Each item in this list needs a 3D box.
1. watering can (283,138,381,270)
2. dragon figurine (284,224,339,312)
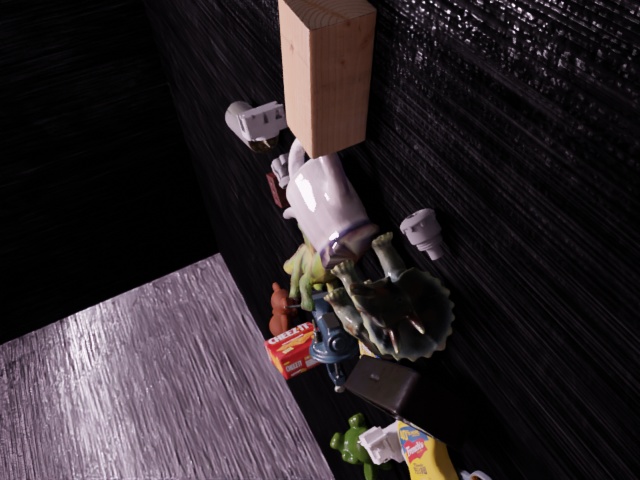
[{"bbox_3d":[0.003,-0.046,0.907,0.227,0.105,0.341,62,163,17],"label":"watering can"},{"bbox_3d":[-0.021,0.011,1.145,0.414,0.122,0.240,-151,58,-63],"label":"dragon figurine"}]
